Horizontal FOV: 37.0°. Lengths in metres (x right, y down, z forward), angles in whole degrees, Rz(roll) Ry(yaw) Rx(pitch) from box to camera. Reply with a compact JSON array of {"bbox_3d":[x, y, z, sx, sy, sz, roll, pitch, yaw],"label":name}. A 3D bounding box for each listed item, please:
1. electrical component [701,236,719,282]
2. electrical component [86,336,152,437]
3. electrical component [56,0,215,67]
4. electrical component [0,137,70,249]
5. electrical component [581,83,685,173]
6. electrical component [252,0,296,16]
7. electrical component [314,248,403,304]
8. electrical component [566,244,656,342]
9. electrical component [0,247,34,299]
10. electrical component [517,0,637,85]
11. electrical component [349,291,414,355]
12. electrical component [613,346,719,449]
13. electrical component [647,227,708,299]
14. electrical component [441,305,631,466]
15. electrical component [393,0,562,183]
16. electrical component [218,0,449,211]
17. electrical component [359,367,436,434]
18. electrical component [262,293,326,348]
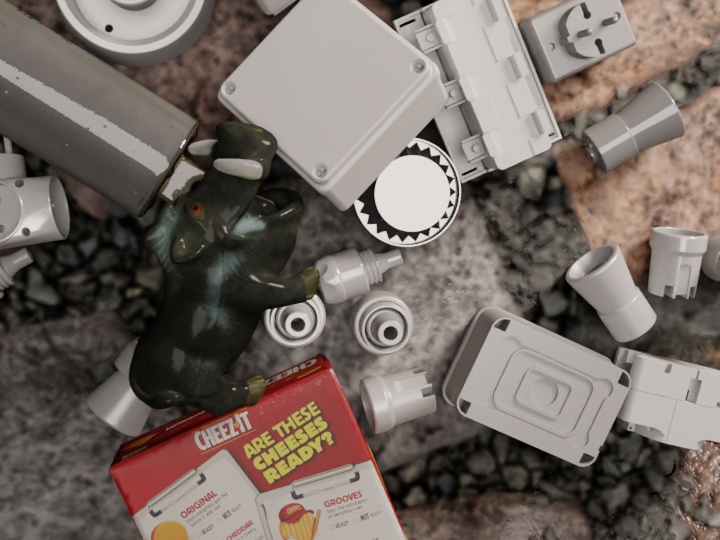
[{"bbox_3d":[0.274,-0.005,0.774,0.044,0.065,0.044,-1,98,-8],"label":"electrical component"},{"bbox_3d":[-0.154,0.080,0.741,0.045,0.045,0.055,37,91,-10],"label":"electrical component"},{"bbox_3d":[-0.149,-0.189,0.702,0.108,0.060,0.108,-1,97,-7],"label":"electrical component"},{"bbox_3d":[-0.240,-0.053,0.714,0.077,0.044,0.079,-9,86,0],"label":"electrical component"},{"bbox_3d":[0.192,-0.098,0.766,0.065,0.044,0.044,-31,99,2],"label":"electrical component"},{"bbox_3d":[-0.058,-0.210,0.692,0.062,0.096,0.061,-36,138,-2],"label":"electrical component"},{"bbox_3d":[0.000,0.000,0.756,0.061,0.035,0.035,-19,99,-7],"label":"electrical component"},{"bbox_3d":[0.185,0.019,0.779,0.044,0.044,0.065,-37,105,-2],"label":"electrical component"},{"bbox_3d":[-0.250,0.004,0.725,0.061,0.035,0.035,-29,99,-5],"label":"electrical component"},{"bbox_3d":[0.153,-0.163,0.735,0.066,0.077,0.047,-26,99,-4],"label":"electrical component"},{"bbox_3d":[0.017,0.039,0.749,0.043,0.062,0.043,-1,97,-7],"label":"electrical component"},{"bbox_3d":[0.230,0.096,0.788,0.089,0.050,0.055,13,94,-9],"label":"electrical component"},{"bbox_3d":[0.230,-0.005,0.783,0.040,0.040,0.046,3,102,-8],"label":"electrical component"},{"bbox_3d":[0.124,0.081,0.770,0.113,0.057,0.078,24,93,-9],"label":"electrical component"},{"bbox_3d":[0.084,-0.130,0.737,0.079,0.063,0.121,-24,99,-4],"label":"electrical component"},{"bbox_3d":[-0.017,-0.115,0.709,0.108,0.056,0.109,-47,69,0],"label":"electrical component"},{"bbox_3d":[0.027,0.092,0.768,0.046,0.040,0.040,-15,98,-11],"label":"electrical component"},{"bbox_3d":[-0.045,0.033,0.740,0.043,0.062,0.043,-1,97,-7],"label":"electrical component"}]
